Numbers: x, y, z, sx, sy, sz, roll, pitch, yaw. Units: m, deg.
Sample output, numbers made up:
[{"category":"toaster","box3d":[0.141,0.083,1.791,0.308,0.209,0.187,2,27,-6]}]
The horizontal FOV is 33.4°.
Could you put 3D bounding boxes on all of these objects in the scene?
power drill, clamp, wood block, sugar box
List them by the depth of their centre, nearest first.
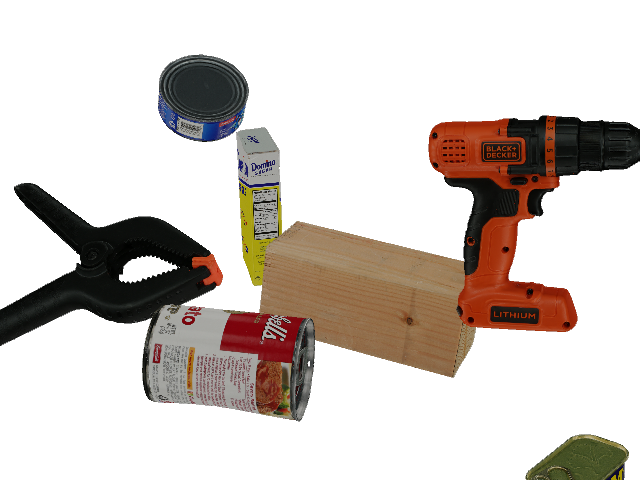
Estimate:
[{"category":"clamp","box3d":[-0.181,0.014,0.862,0.210,0.164,0.036,-5,-35,11]},{"category":"power drill","box3d":[0.189,-0.016,0.938,0.185,0.188,0.057,2,13,17]},{"category":"wood block","box3d":[0.052,0.056,1.075,0.206,0.091,0.090,14,24,17]},{"category":"sugar box","box3d":[-0.076,-0.042,1.325,0.048,0.176,0.093,-9,25,-10]}]

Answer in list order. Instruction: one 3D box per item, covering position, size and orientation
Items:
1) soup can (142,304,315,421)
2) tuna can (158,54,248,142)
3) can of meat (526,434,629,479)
[{"category":"soup can","box3d":[-0.059,0.080,0.709,0.102,0.068,0.068,5,1,10]},{"category":"tuna can","box3d":[-0.113,-0.137,1.028,0.086,0.086,0.034,0,-35,-12]},{"category":"can of meat","box3d":[0.226,0.232,0.935,0.058,0.084,0.101,14,27,41]}]
